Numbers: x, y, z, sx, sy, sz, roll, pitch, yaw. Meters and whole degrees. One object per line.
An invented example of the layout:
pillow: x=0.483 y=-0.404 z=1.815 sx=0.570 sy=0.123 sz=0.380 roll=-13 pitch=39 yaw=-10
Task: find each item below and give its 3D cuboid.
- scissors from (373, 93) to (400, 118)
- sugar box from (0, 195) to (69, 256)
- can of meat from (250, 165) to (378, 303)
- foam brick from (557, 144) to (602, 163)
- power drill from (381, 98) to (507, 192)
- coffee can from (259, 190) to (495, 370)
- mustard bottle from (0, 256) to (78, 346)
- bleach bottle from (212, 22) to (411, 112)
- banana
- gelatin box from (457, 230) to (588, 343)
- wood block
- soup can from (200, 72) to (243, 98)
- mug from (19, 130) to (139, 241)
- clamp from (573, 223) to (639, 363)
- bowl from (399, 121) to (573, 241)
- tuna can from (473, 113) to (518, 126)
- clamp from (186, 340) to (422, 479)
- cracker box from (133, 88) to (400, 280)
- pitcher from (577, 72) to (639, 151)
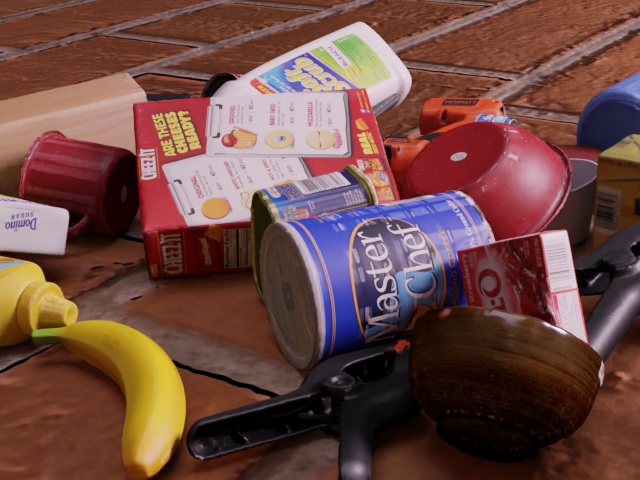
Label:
scissors: x=0.007 y=-0.078 z=1.037 sx=0.201 sy=0.016 sz=0.096 roll=-28 pitch=39 yaw=-5
sugar box: x=-0.300 y=-0.021 z=0.913 sx=0.177 sy=0.048 sz=0.093 roll=7 pitch=1 yaw=45
can of meat: x=-0.005 y=0.001 z=0.818 sx=0.083 sy=0.102 sz=0.057 roll=-14 pitch=34 yaw=-21
foam brick: x=0.225 y=-0.058 z=1.001 sx=0.078 sy=0.053 sz=0.051 roll=-1 pitch=22 yaw=5
power drill: x=0.100 y=-0.099 z=1.113 sx=0.185 sy=0.057 sz=0.187 roll=9 pitch=27 yaw=32
coffee can: x=0.040 y=0.026 z=0.750 sx=0.140 sy=0.103 sz=0.103 roll=-11 pitch=24 yaw=-21
mustard bottle: x=-0.265 y=0.042 z=0.801 sx=0.192 sy=0.058 sz=0.096 roll=7 pitch=19 yaw=23
bleach bottle: x=-0.023 y=-0.139 z=1.082 sx=0.250 sy=0.068 sz=0.102 roll=-32 pitch=80 yaw=-37
banana: x=-0.125 y=0.095 z=0.692 sx=0.069 sy=0.037 sz=0.198 roll=-27 pitch=30 yaw=-21
gelatin box: x=0.129 y=0.043 z=0.682 sx=0.030 sy=0.089 sz=0.073 roll=-7 pitch=-5 yaw=-38
wood block: x=-0.274 y=-0.094 z=1.062 sx=0.205 sy=0.090 sz=0.091 roll=-16 pitch=26 yaw=-16
soup can: x=-0.077 y=-0.152 z=1.208 sx=0.069 sy=0.068 sz=0.102 roll=15 pitch=11 yaw=35
mug: x=-0.219 y=-0.041 z=0.970 sx=0.082 sy=0.093 sz=0.117 roll=10 pitch=44 yaw=17
clamp: x=0.217 y=0.034 z=0.761 sx=0.210 sy=0.036 sz=0.165 roll=-20 pitch=28 yaw=-5
bowl: x=0.125 y=-0.049 z=0.892 sx=0.162 sy=0.055 sz=0.162 roll=-24 pitch=34 yaw=17
tuna can: x=0.162 y=-0.075 z=1.007 sx=0.034 sy=0.086 sz=0.086 roll=9 pitch=25 yaw=21
clamp: x=0.018 y=0.105 z=0.644 sx=0.120 sy=0.039 sz=0.171 roll=19 pitch=31 yaw=39
cracker box: x=-0.050 y=-0.052 z=0.929 sx=0.213 sy=0.072 sz=0.164 roll=-6 pitch=47 yaw=-8
pitcher: x=0.374 y=-0.132 z=1.057 sx=0.242 sy=0.149 sz=0.145 roll=-24 pitch=33 yaw=-35
